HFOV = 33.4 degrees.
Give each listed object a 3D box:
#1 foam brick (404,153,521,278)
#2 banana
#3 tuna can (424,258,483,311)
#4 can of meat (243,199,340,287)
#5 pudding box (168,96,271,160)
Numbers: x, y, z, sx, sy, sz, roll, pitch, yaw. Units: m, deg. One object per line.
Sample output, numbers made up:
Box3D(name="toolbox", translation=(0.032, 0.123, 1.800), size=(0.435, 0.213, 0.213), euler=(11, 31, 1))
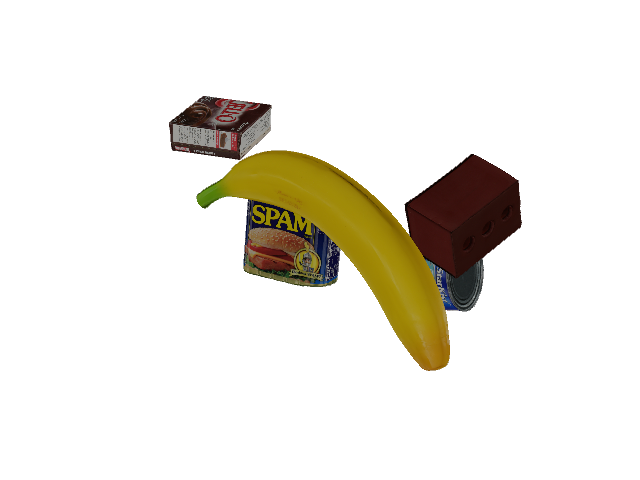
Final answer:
Box3D(name="foam brick", translation=(0.112, -0.019, 0.833), size=(0.078, 0.053, 0.051), euler=(-37, 47, -22))
Box3D(name="banana", translation=(0.012, -0.002, 0.654), size=(0.198, 0.070, 0.037), euler=(36, 24, 24))
Box3D(name="tuna can", translation=(0.143, 0.033, 1.154), size=(0.034, 0.086, 0.086), euler=(1, 0, 34))
Box3D(name="can of meat", translation=(-0.027, -0.005, 1.067), size=(0.102, 0.084, 0.057), euler=(13, 18, 25))
Box3D(name="pudding box", translation=(-0.117, -0.135, 1.261), size=(0.090, 0.039, 0.113), euler=(8, 28, 14))
